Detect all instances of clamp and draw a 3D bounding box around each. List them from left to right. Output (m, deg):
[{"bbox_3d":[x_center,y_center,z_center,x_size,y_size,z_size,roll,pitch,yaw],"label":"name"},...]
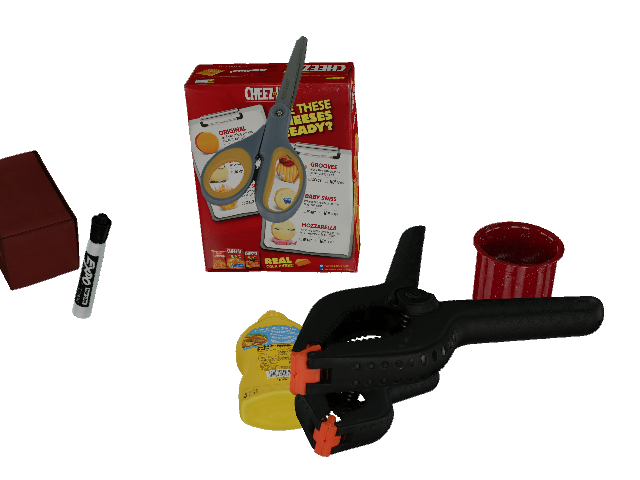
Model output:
[{"bbox_3d":[0.018,0.120,0.873,0.120,0.039,0.171,14,18,21],"label":"clamp"},{"bbox_3d":[0.054,0.045,0.686,0.209,0.036,0.165,-17,30,-34],"label":"clamp"}]

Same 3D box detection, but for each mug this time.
[{"bbox_3d":[0.200,0.031,1.126,0.093,0.081,0.117,-4,31,-10],"label":"mug"}]

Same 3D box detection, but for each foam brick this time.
[{"bbox_3d":[-0.205,-0.014,0.738,0.051,0.053,0.078,-20,51,-25],"label":"foam brick"}]

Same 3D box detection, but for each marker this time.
[{"bbox_3d":[-0.222,0.025,1.037,0.020,0.121,0.020,14,33,-9],"label":"marker"}]

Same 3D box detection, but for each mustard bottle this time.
[{"bbox_3d":[-0.050,0.140,1.240,0.096,0.058,0.191,-3,30,-5],"label":"mustard bottle"}]

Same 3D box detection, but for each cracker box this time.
[{"bbox_3d":[-0.043,-0.073,1.096,0.164,0.214,0.072,0,30,6],"label":"cracker box"}]

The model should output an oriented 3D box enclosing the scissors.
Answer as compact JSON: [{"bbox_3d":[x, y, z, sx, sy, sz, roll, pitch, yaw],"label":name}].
[{"bbox_3d":[-0.054,-0.098,0.906,0.096,0.202,0.016,-4,-35,0],"label":"scissors"}]
